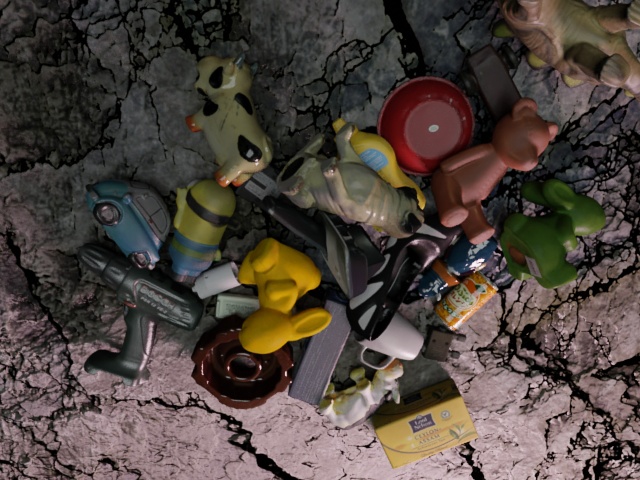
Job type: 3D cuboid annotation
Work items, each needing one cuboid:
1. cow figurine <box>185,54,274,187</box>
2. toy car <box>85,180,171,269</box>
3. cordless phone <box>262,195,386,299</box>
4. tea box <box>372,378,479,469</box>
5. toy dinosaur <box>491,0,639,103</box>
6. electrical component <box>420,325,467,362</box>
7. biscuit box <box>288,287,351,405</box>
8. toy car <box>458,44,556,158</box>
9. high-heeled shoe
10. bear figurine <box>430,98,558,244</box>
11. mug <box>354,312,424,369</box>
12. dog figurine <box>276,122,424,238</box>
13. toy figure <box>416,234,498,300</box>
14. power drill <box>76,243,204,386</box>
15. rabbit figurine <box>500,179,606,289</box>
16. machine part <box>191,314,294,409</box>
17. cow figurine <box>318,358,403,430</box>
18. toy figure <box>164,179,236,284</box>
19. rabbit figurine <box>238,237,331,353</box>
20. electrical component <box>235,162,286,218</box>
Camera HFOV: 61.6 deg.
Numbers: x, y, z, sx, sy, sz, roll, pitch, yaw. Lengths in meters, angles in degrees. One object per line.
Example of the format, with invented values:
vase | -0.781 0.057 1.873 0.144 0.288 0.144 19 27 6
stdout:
cow figurine | -0.131 -0.190 0.808 0.127 0.085 0.195 -28 83 13
toy car | -0.293 -0.037 0.857 0.103 0.109 0.161 -36 113 -11
cordless phone | -0.002 -0.002 0.825 0.184 0.147 0.088 31 107 -35
tea box | 0.191 0.338 0.991 0.170 0.068 0.098 -25 105 7
toy dinosaur | 0.366 -0.277 0.750 0.471 0.199 0.105 37 101 -11
electrical component | 0.213 0.185 0.972 0.094 0.021 0.063 12 105 -4
biscuit box | 0.005 0.187 0.948 0.063 0.059 0.202 20 105 -5
toy car | 0.292 -0.209 0.844 0.089 0.053 0.202 -30 109 18
high-heeled shoe | 0.148 0.057 0.862 0.249 0.145 0.086 -29 137 12
bear figurine | 0.268 -0.104 0.804 0.196 0.132 0.120 -33 139 28
mug | 0.120 0.173 0.931 0.107 0.081 0.109 29 78 -15
dog figurine | 0.045 -0.061 0.816 0.190 0.172 0.121 44 63 -27
toy figure | 0.230 0.043 0.912 0.154 0.064 0.057 -44 138 18
power drill | -0.332 0.133 0.922 0.232 0.086 0.207 23 97 -10
rabbit figurine | 0.383 -0.026 0.886 0.170 0.121 0.159 -31 98 -11
machine part | -0.133 0.211 0.937 0.179 0.056 0.179 0 118 0
cow figurine | 0.088 0.283 0.973 0.167 0.068 0.098 -30 110 10
toy figure | -0.192 -0.013 0.871 0.089 0.082 0.180 27 103 25
rabbit figurine | -0.071 0.107 0.870 0.162 0.173 0.122 32 146 -23
electrical component | -0.103 -0.100 0.869 0.119 0.048 0.075 39 100 -13
